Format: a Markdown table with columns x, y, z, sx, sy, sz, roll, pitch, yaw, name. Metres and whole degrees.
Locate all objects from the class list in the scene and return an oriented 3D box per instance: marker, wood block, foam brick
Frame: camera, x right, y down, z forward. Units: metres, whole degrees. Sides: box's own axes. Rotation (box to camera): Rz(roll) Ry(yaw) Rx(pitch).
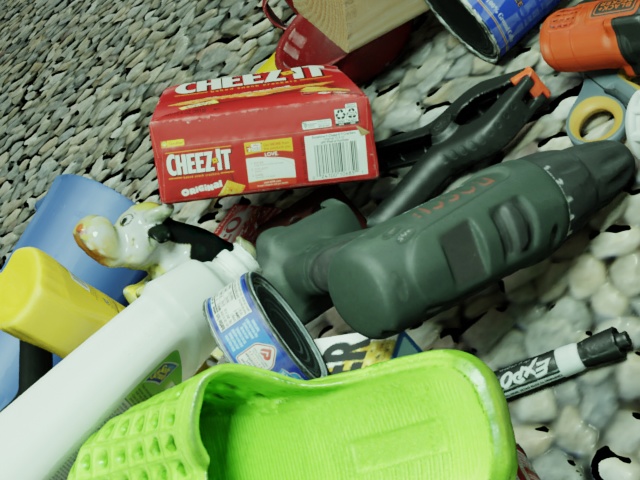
| x | y | z | sx | sy | sz | roll | pitch | yaw | name |
| --- | --- | --- | --- | --- | --- | --- | --- | --- | --- |
| 0.125 | 0.078 | 0.626 | 0.121 | 0.020 | 0.020 | -26 | 35 | 27 | marker |
| 0.079 | -0.263 | 0.942 | 0.206 | 0.090 | 0.091 | -31 | 53 | -17 | wood block |
| -0.006 | 0.001 | 0.841 | 0.078 | 0.051 | 0.053 | -32 | 32 | 18 | foam brick |

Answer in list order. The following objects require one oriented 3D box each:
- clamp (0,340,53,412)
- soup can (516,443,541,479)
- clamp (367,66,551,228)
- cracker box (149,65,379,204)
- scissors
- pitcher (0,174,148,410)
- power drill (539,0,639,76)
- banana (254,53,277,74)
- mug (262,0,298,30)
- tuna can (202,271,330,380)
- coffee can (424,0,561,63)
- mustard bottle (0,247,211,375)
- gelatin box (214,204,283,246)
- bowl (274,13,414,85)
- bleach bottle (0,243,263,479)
| x | y | z | sx | sy | sz | roll | pitch | yaw | name |
| --- | --- | --- | --- | --- | --- | --- | --- | --- | --- |
| -0.223 | 0.136 | 0.856 | 0.210 | 0.164 | 0.036 | -51 | 54 | 3 | clamp |
| 0.091 | 0.153 | 0.525 | 0.068 | 0.068 | 0.102 | -38 | 31 | 8 | soup can |
| 0.097 | -0.079 | 0.837 | 0.171 | 0.039 | 0.120 | -36 | 34 | 12 | clamp |
| -0.049 | -0.093 | 0.873 | 0.164 | 0.072 | 0.214 | -7 | 16 | -3 | cracker box |
| 0.190 | -0.115 | 0.790 | 0.096 | 0.016 | 0.202 | -42 | 31 | -5 | scissors |
| -0.234 | 0.074 | 0.959 | 0.149 | 0.145 | 0.242 | -15 | 43 | 59 | pitcher |
| 0.265 | -0.193 | 0.749 | 0.185 | 0.057 | 0.187 | 3 | 47 | 45 | power drill |
| -0.083 | -0.142 | 1.123 | 0.198 | 0.037 | 0.070 | -42 | 32 | 3 | banana |
| -0.007 | -0.265 | 1.144 | 0.117 | 0.081 | 0.093 | -30 | 33 | 21 | mug |
| -0.030 | 0.061 | 0.630 | 0.034 | 0.086 | 0.086 | -35 | 31 | 7 | tuna can |
| 0.163 | -0.232 | 0.885 | 0.140 | 0.102 | 0.103 | -43 | 30 | 0 | coffee can |
| -0.140 | 0.078 | 0.765 | 0.058 | 0.191 | 0.096 | -56 | 30 | -3 | mustard bottle |
| -0.072 | 0.011 | 0.927 | 0.073 | 0.030 | 0.089 | 7 | 56 | 53 | gelatin box |
| 0.035 | -0.200 | 1.039 | 0.162 | 0.055 | 0.162 | -29 | 33 | 21 | bowl |
| -0.134 | 0.100 | 0.675 | 0.068 | 0.102 | 0.250 | 42 | 75 | 19 | bleach bottle |
